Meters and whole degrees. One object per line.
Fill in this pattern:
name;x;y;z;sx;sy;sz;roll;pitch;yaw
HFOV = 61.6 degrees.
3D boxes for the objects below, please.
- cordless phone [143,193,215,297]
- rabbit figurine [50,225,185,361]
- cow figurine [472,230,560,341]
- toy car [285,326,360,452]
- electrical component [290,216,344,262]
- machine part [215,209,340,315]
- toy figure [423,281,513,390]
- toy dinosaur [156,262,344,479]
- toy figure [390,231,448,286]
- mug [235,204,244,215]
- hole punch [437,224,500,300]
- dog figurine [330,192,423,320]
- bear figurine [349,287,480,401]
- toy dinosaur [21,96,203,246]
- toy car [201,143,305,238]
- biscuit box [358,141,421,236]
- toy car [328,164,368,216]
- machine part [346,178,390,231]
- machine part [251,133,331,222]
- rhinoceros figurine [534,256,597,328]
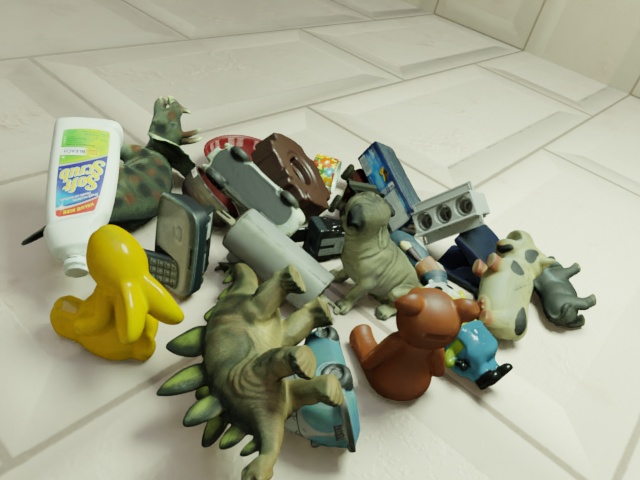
cordless phone;-0.253;-0.004;0.786;0.184;0.146;0.089;11;25;-2
rabbit figurine;-0.254;0.068;0.668;0.163;0.173;0.122;35;37;32
cow figurine;0.319;0.071;0.888;0.127;0.085;0.195;23;67;-13
toy car;-0.012;0.182;0.663;0.103;0.109;0.162;-11;32;-6
electrical component;-0.002;-0.003;0.931;0.119;0.074;0.048;-3;39;-29
machine part;-0.063;0.032;0.825;0.243;0.079;0.079;39;39;4
toy figure;0.201;0.142;0.807;0.082;0.089;0.180;20;31;-54
toy dinosaur;-0.090;0.116;0.647;0.199;0.105;0.472;-28;23;7
toy figure;0.174;0.042;0.941;0.064;0.057;0.155;16;24;-46
mug;-0.122;-0.086;0.977;0.081;0.109;0.107;-19;46;3
hole punch;0.289;0.030;0.982;0.116;0.092;0.142;32;36;17
dog figurine;0.105;0.018;0.844;0.172;0.190;0.121;-2;39;-24
bear figurine;0.118;0.118;0.711;0.120;0.195;0.132;3;37;-11
toy dinosaur;-0.319;-0.093;0.915;0.192;0.131;0.405;11;43;-4
toy car;-0.112;-0.081;0.900;0.202;0.056;0.073;42;79;10
biscuit box;0.145;-0.103;1.074;0.063;0.059;0.203;10;48;-41
toy car;0.071;-0.083;1.082;0.089;0.053;0.202;33;37;-9
machine part;0.095;-0.059;1.001;0.084;0.039;0.139;15;43;-31
machine part;-0.050;-0.118;1.005;0.179;0.056;0.179;45;24;-27
rhinoceros figurine;0.414;0.080;0.977;0.112;0.073;0.190;-2;40;-6
